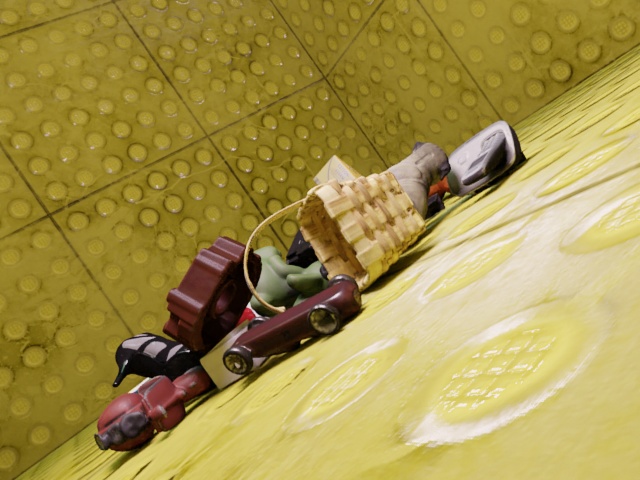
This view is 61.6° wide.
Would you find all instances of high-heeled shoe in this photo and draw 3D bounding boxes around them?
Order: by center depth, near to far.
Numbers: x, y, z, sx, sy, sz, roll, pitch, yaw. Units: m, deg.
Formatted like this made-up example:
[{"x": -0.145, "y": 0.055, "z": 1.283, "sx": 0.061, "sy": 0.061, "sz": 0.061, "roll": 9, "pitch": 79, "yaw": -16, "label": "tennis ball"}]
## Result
[{"x": -0.228, "y": 0.188, "z": 0.888, "sx": 0.249, "sy": 0.086, "sz": 0.145, "roll": -9, "pitch": 19, "yaw": 8, "label": "high-heeled shoe"}]

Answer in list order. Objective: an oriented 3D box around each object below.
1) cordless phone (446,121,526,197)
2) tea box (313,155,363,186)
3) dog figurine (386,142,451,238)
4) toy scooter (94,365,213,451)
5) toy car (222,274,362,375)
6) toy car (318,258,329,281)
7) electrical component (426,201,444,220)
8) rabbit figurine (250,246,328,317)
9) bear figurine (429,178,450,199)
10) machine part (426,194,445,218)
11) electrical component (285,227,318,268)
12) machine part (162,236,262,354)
[{"x": 0.265, "y": -0.117, "z": 0.926, "sx": 0.146, "sy": 0.088, "sz": 0.184, "roll": -35, "pitch": 4, "yaw": 44, "label": "cordless phone"}, {"x": 0.076, "y": -0.082, "z": 1.043, "sx": 0.068, "sy": 0.098, "sz": 0.169, "roll": -47, "pitch": -40, "yaw": 12, "label": "tea box"}, {"x": 0.166, "y": -0.081, "z": 0.916, "sx": 0.190, "sy": 0.172, "sz": 0.121, "roll": -36, "pitch": -41, "yaw": -4, "label": "dog figurine"}, {"x": -0.238, "y": 0.239, "z": 0.739, "sx": 0.184, "sy": 0.075, "sz": 0.135, "roll": -30, "pitch": 1, "yaw": 1, "label": "toy scooter"}, {"x": -0.035, "y": 0.107, "z": 0.653, "sx": 0.202, "sy": 0.053, "sz": 0.089, "roll": -31, "pitch": 12, "yaw": 26, "label": "toy car"}, {"x": 0.049, "y": 0.012, "z": 0.929, "sx": 0.109, "sy": 0.162, "sz": 0.102, "roll": -43, "pitch": -41, "yaw": 13, "label": "toy car"}, {"x": 0.234, "y": -0.062, "z": 1.160, "sx": 0.094, "sy": 0.021, "sz": 0.063, "roll": -35, "pitch": -1, "yaw": 39, "label": "electrical component"}, {"x": -0.039, "y": 0.071, "z": 0.958, "sx": 0.170, "sy": 0.121, "sz": 0.159, "roll": -12, "pitch": 12, "yaw": 4, "label": "rabbit figurine"}, {"x": 0.276, "y": -0.152, "z": 1.279, "sx": 0.120, "sy": 0.132, "sz": 0.196, "roll": -38, "pitch": -5, "yaw": -18, "label": "bear figurine"}, {"x": 0.190, "y": -0.039, "z": 1.080, "sx": 0.139, "sy": 0.039, "sz": 0.084, "roll": -36, "pitch": -5, "yaw": -17, "label": "machine part"}, {"x": -0.002, "y": -0.003, "z": 1.049, "sx": 0.134, "sy": 0.058, "sz": 0.115, "roll": -32, "pitch": 32, "yaw": 50, "label": "electrical component"}, {"x": -0.151, "y": 0.079, "z": 0.778, "sx": 0.179, "sy": 0.056, "sz": 0.179, "roll": -56, "pitch": -16, "yaw": -26, "label": "machine part"}]
